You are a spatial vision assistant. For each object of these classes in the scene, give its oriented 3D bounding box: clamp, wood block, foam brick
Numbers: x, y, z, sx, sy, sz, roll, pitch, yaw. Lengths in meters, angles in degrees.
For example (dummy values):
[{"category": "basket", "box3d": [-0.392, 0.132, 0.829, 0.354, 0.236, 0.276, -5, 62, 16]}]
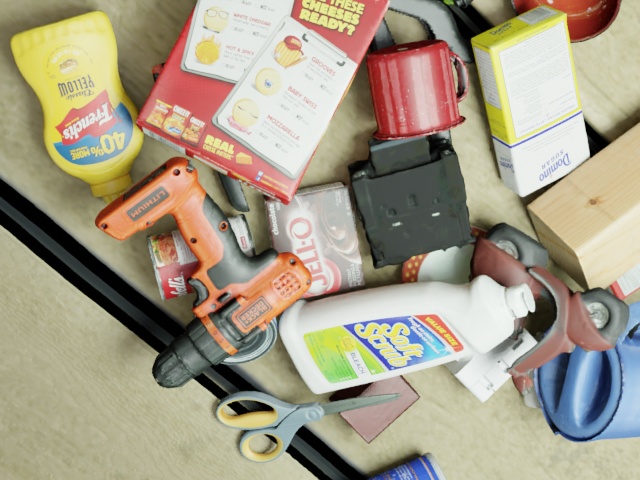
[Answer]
[{"category": "clamp", "box3d": [-0.091, -0.125, 1.073, 0.120, 0.039, 0.171, -44, 105, -7]}, {"category": "clamp", "box3d": [0.128, -0.191, 1.101, 0.164, 0.036, 0.210, -44, 109, 0]}, {"category": "wood block", "box3d": [0.335, -0.048, 1.128, 0.206, 0.091, 0.090, -36, 137, -2]}, {"category": "foam brick", "box3d": [0.059, 0.171, 1.155, 0.078, 0.053, 0.051, -42, 106, 0]}]

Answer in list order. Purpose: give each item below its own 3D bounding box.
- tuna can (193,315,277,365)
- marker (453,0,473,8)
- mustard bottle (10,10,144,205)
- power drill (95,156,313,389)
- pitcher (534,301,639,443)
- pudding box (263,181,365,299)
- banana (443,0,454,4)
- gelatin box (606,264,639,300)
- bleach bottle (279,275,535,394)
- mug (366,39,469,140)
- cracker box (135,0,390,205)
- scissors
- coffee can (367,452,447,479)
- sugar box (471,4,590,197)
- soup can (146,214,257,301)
[{"category": "tuna can", "box3d": [-0.087, 0.089, 1.101, 0.086, 0.034, 0.086, -5, 131, -6]}, {"category": "marker", "box3d": [0.184, -0.278, 1.094, 0.121, 0.020, 0.020, -39, 106, -10]}, {"category": "mustard bottle", "box3d": [-0.225, -0.119, 1.038, 0.096, 0.058, 0.191, -17, 105, -5]}, {"category": "power drill", "box3d": [-0.127, 0.030, 1.018, 0.184, 0.057, 0.187, -39, 107, -1]}, {"category": "pitcher", "box3d": [0.367, 0.142, 1.144, 0.242, 0.149, 0.145, 5, 82, -28]}, {"category": "pudding box", "box3d": [-0.007, 0.001, 1.114, 0.090, 0.039, 0.113, -11, 103, -7]}, {"category": "banana", "box3d": [0.084, -0.323, 1.065, 0.197, 0.037, 0.069, 38, 92, -16]}, {"category": "gelatin box", "box3d": [0.349, 0.013, 1.190, 0.089, 0.030, 0.073, -33, 104, -3]}, {"category": "bleach bottle", "box3d": [0.089, 0.082, 1.074, 0.251, 0.068, 0.102, -18, 111, 26]}, {"category": "mug", "box3d": [0.100, -0.152, 1.047, 0.117, 0.093, 0.081, -20, 107, -29]}, {"category": "cracker box", "box3d": [-0.054, -0.164, 1.018, 0.164, 0.072, 0.213, 26, 86, -3]}, {"category": "scissors", "box3d": [-0.011, 0.198, 1.128, 0.202, 0.016, 0.096, 1, 117, 13]}, {"category": "coffee can", "box3d": [0.076, 0.306, 1.160, 0.140, 0.103, 0.103, -22, 105, -6]}, {"category": "sugar box", "box3d": [0.219, -0.141, 1.097, 0.093, 0.048, 0.176, -26, 125, -13]}, {"category": "soup can", "box3d": [-0.119, 0.016, 1.081, 0.102, 0.068, 0.068, -14, 104, -8]}]
